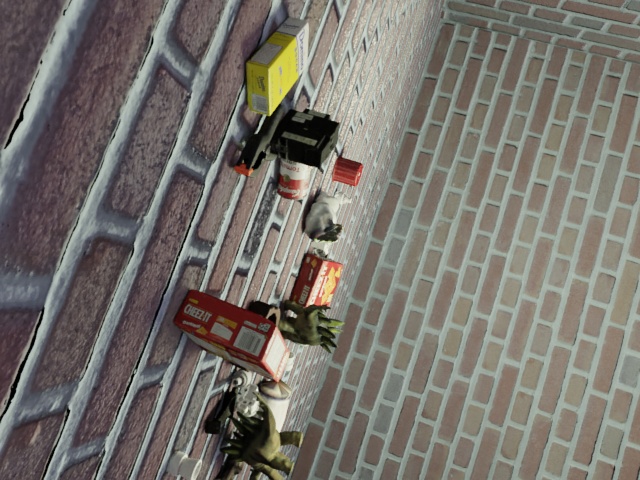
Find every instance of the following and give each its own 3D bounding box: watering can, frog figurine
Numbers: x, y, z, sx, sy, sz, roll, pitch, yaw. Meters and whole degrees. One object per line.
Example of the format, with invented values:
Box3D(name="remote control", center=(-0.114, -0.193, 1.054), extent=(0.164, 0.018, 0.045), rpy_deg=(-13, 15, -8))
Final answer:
Box3D(name="watering can", center=(-0.158, 0.550, 1.635), extent=(0.346, 0.104, 0.225), rpy_deg=(39, 68, -82))
Box3D(name="frog figurine", center=(0.005, -0.077, 1.532), extent=(0.135, 0.122, 0.162), rpy_deg=(62, 10, -63))
